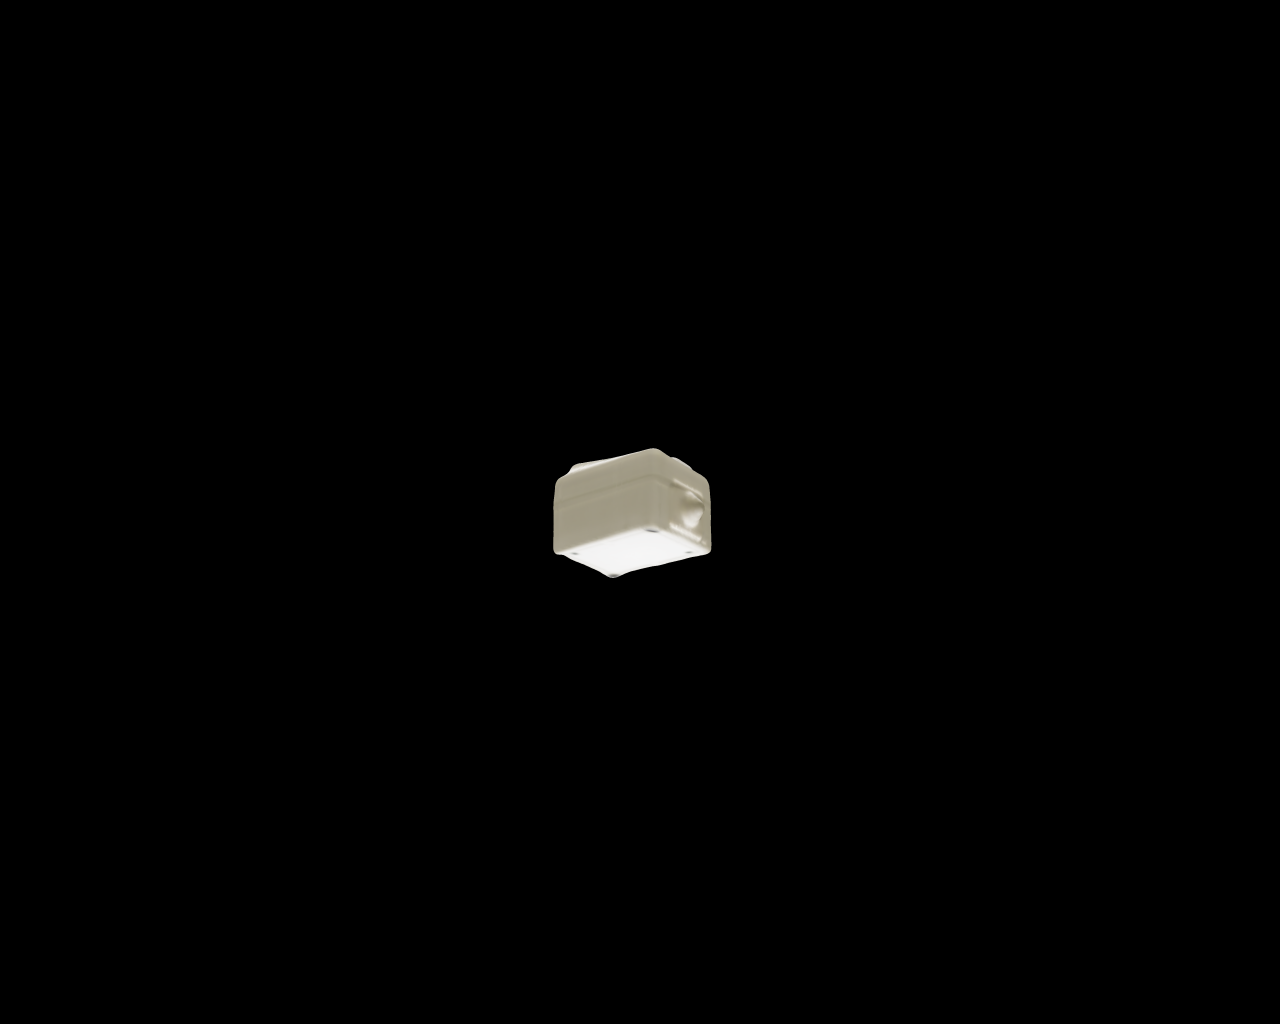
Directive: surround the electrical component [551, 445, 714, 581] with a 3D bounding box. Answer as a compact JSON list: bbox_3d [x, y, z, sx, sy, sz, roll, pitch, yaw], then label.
[{"bbox_3d":[0.001,-0.003,0.650,0.096,0.061,0.061,-16,-27,34],"label":"electrical component"}]
